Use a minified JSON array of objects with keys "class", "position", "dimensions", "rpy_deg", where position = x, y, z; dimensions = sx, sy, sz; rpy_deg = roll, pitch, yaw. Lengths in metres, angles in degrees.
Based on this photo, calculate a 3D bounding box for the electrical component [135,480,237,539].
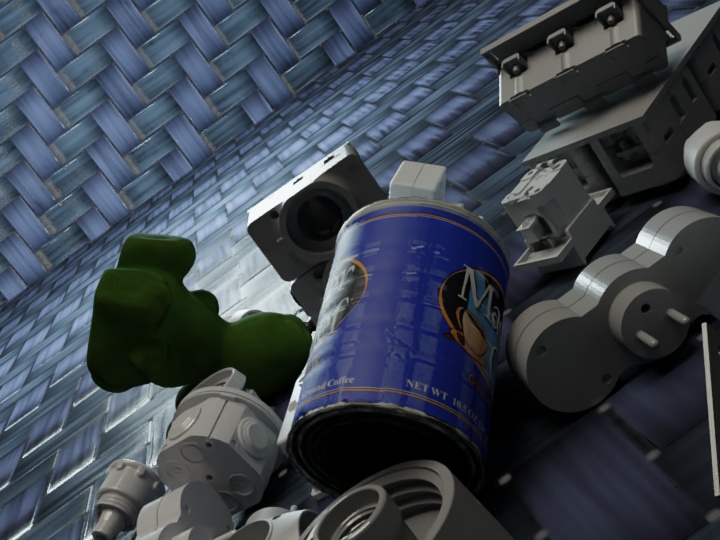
[{"class":"electrical component","position":[-0.103,0.174,0.636],"dimensions":[0.074,0.052,0.138],"rpy_deg":[-30,17,21]}]

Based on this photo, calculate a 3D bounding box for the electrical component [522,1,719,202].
[{"class":"electrical component","position":[0.217,-0.121,0.816],"dimensions":[0.105,0.060,0.186],"rpy_deg":[-19,23,47]}]

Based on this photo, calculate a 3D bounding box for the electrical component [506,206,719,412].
[{"class":"electrical component","position":[0.145,0.023,0.556],"dimensions":[0.138,0.052,0.073],"rpy_deg":[-36,16,0]}]

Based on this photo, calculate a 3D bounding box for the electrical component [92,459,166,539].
[{"class":"electrical component","position":[-0.179,0.177,0.809],"dimensions":[0.048,0.048,0.062],"rpy_deg":[-23,26,38]}]

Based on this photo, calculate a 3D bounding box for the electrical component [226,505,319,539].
[{"class":"electrical component","position":[-0.049,0.157,0.590],"dimensions":[0.077,0.044,0.079],"rpy_deg":[-31,16,17]}]

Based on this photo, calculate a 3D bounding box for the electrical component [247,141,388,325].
[{"class":"electrical component","position":[0.000,0.000,0.750],"dimensions":[0.089,0.150,0.061],"rpy_deg":[-34,14,5]}]

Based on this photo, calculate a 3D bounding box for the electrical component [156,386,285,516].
[{"class":"electrical component","position":[-0.093,0.122,0.722],"dimensions":[0.080,0.080,0.051],"rpy_deg":[-27,23,29]}]

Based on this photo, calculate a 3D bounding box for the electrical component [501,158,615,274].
[{"class":"electrical component","position":[0.135,-0.038,0.741],"dimensions":[0.042,0.063,0.081],"rpy_deg":[-14,26,51]}]

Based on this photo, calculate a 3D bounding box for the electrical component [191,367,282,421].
[{"class":"electrical component","position":[-0.098,0.111,0.806],"dimensions":[0.058,0.057,0.078],"rpy_deg":[-42,17,-23]}]

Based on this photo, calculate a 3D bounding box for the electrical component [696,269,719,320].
[{"class":"electrical component","position":[0.196,-0.004,0.469],"dimensions":[0.050,0.056,0.089],"rpy_deg":[-43,-19,-24]}]

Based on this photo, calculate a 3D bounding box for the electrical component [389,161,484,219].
[{"class":"electrical component","position":[0.065,-0.040,0.894],"dimensions":[0.076,0.083,0.047],"rpy_deg":[10,31,12]}]

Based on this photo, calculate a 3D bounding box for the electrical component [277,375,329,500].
[{"class":"electrical component","position":[-0.001,0.087,0.687],"dimensions":[0.100,0.048,0.099],"rpy_deg":[-32,16,18]}]

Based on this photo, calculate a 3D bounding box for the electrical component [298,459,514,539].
[{"class":"electrical component","position":[0.011,0.134,0.495],"dimensions":[0.108,0.060,0.108],"rpy_deg":[-33,16,11]}]

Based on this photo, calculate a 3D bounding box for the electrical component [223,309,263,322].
[{"class":"electrical component","position":[-0.105,0.068,0.950],"dimensions":[0.057,0.058,0.078],"rpy_deg":[-27,17,38]}]

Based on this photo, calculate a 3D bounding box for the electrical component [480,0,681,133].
[{"class":"electrical component","position":[0.160,-0.154,0.783],"dimensions":[0.121,0.079,0.063],"rpy_deg":[-24,48,37]}]

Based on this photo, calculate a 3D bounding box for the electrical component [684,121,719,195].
[{"class":"electrical component","position":[0.228,-0.067,0.666],"dimensions":[0.043,0.043,0.062],"rpy_deg":[-32,17,11]}]
